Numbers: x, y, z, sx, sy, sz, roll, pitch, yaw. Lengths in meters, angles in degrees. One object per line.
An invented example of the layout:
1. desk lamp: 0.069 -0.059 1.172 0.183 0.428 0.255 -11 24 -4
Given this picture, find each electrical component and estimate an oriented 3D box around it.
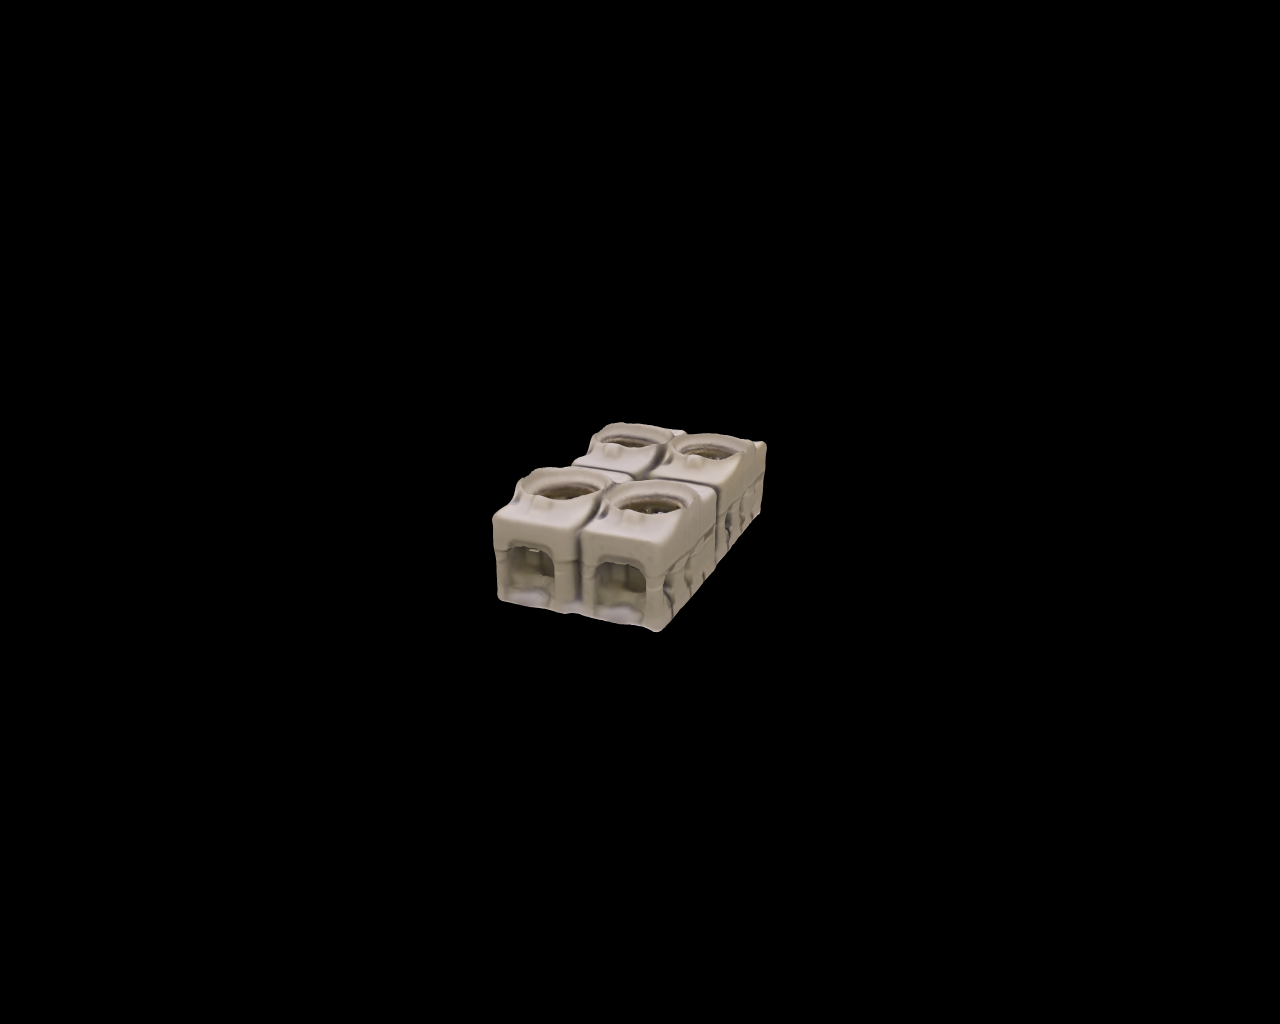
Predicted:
1. electrical component: 0.001 -0.003 0.650 0.105 0.060 0.186 10 24 22
